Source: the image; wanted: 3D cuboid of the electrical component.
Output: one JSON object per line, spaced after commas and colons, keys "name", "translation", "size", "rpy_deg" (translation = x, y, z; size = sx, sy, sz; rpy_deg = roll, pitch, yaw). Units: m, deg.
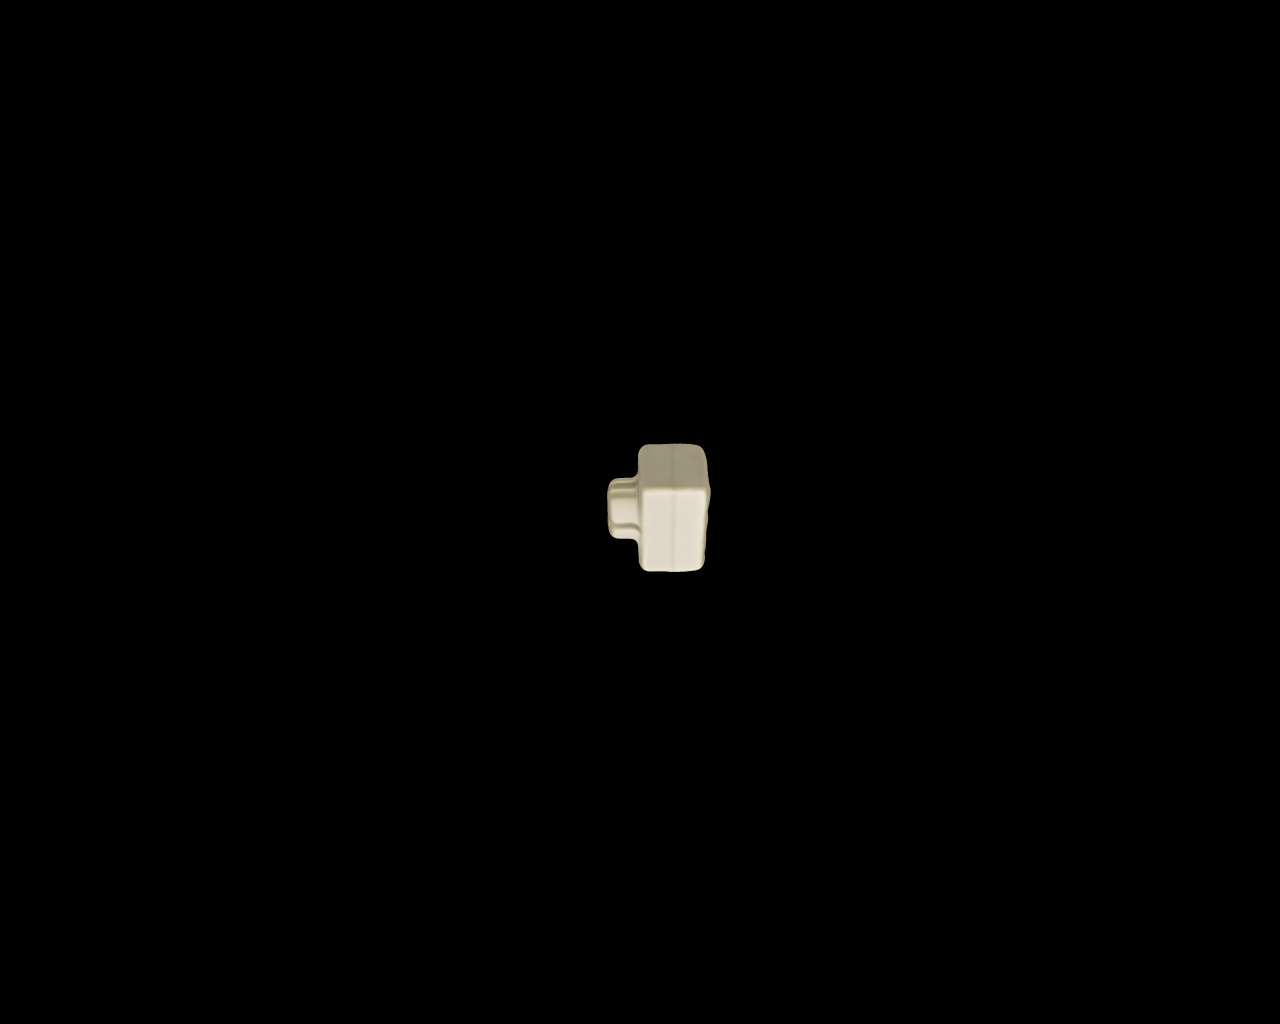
{"name": "electrical component", "translation": [0.001, -0.003, 0.650], "size": [0.077, 0.065, 0.047], "rpy_deg": [0, 40, 0]}
